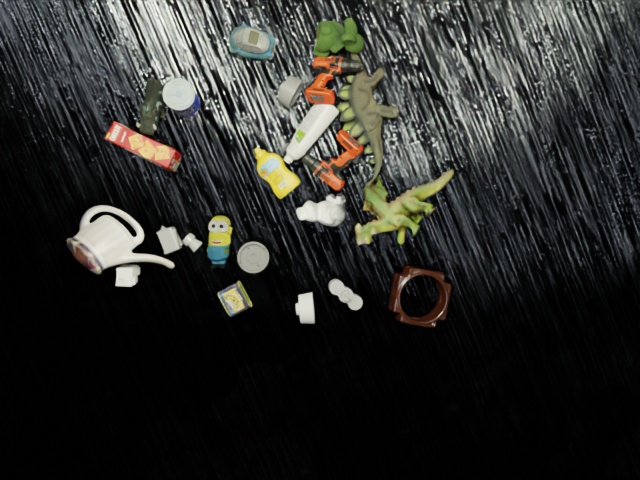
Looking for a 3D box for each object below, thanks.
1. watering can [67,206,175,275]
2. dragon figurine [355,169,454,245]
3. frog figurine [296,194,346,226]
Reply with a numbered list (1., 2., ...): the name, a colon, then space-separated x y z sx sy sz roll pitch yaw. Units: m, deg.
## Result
1. watering can: -0.667 0.027 1.689 0.228 0.349 0.102 -44 -12 -33
2. dragon figurine: 0.271 -0.137 1.833 0.243 0.411 0.122 34 -4 2
3. frog figurine: 0.005 -0.090 1.778 0.161 0.120 0.139 -29 35 -23
